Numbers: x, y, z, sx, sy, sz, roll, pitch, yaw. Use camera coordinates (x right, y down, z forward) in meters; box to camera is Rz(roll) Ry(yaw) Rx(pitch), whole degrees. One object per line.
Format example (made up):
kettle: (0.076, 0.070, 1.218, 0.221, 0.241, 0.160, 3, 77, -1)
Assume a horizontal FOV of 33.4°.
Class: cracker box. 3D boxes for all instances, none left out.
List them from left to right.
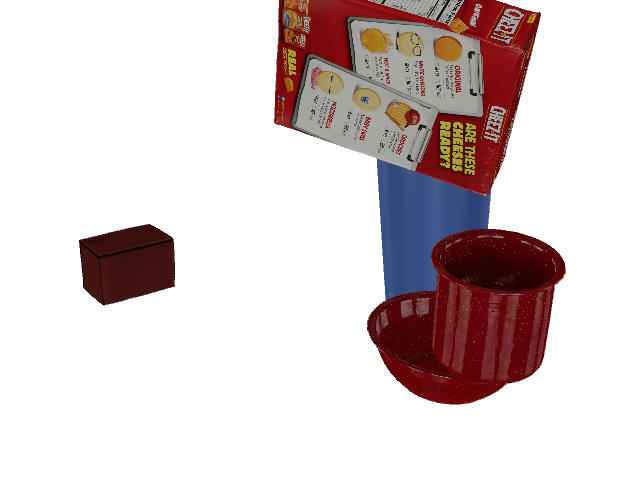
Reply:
cracker box: (0.069, -0.149, 0.939, 0.214, 0.164, 0.072, 19, 49, 13)

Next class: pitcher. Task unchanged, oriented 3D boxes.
pitcher: (0.131, -0.041, 1.177, 0.149, 0.243, 0.145, -6, 21, -11)

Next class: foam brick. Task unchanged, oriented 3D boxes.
foam brick: (-0.186, 0.022, 1.027, 0.078, 0.051, 0.053, -15, 25, -30)

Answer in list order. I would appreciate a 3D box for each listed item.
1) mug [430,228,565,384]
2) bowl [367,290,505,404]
mug: (0.118, 0.043, 0.771, 0.093, 0.081, 0.117, -10, 30, -20)
bowl: (0.124, 0.110, 1.033, 0.162, 0.055, 0.162, 3, 26, -2)
